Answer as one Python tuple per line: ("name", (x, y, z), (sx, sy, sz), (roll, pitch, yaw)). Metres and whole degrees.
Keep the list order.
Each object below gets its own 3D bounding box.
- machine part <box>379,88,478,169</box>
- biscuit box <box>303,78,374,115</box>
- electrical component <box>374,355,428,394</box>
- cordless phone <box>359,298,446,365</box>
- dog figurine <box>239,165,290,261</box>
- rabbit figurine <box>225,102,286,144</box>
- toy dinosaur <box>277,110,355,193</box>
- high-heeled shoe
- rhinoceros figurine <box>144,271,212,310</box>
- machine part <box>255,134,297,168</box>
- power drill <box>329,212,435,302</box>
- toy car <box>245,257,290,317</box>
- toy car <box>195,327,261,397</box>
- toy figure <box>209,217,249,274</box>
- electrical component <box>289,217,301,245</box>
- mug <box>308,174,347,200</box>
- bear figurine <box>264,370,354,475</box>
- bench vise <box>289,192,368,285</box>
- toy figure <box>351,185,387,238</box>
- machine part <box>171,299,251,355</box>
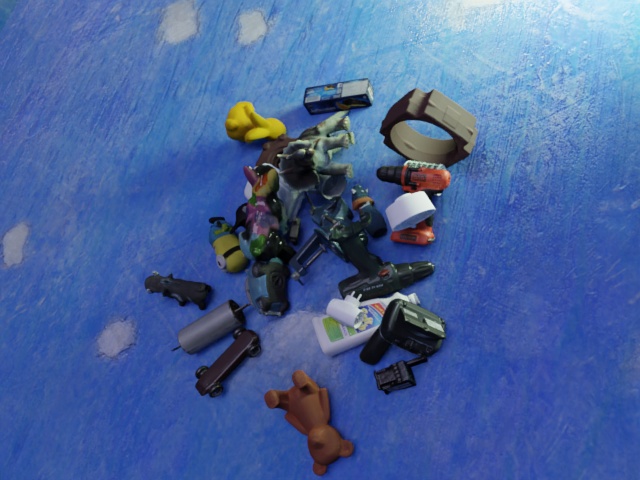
("machine part", (0.266, -0.268, 1.316), (0.201, 0.201, 0.087), (-30, 34, 64))
("biscuit box", (0.053, -0.419, 1.577), (0.203, 0.062, 0.059), (-3, 67, 23))
("electrical component", (0.185, 0.297, 1.185), (0.119, 0.074, 0.048), (-20, 60, 11))
("cordless phone", (0.184, 0.233, 1.214), (0.184, 0.146, 0.089), (-58, 16, 26))
("dog figurine", (-0.145, -0.078, 1.335), (0.109, 0.219, 0.191), (8, 44, 12))
("rabbit figurine", (-0.188, -0.343, 1.601), (0.173, 0.162, 0.121), (13, 99, 0))
("toy dinosaur", (-0.008, -0.247, 1.430), (0.192, 0.131, 0.405), (-5, 29, 8))
("high-heeled shoe", (-0.135, -0.023, 1.491), (0.249, 0.086, 0.145), (26, 47, 13))
("rhinoceros figurine", (-0.395, 0.138, 1.488), (0.191, 0.112, 0.073), (9, 73, 18))
("machine part", (-0.104, -0.222, 1.559), (0.179, 0.056, 0.179), (-9, 65, 19))
("power drill", (0.131, 0.038, 1.268), (0.232, 0.207, 0.086), (-26, 26, 11))
("toy car", (-0.144, 0.124, 1.400), (0.103, 0.109, 0.161), (-20, 70, 42))
("toy car", (-0.233, 0.312, 1.370), (0.202, 0.053, 0.089), (-48, 53, -8))
("toy figure", (-0.260, 0.011, 1.505), (0.089, 0.082, 0.180), (-30, 56, 11))
("electrical component", (-0.067, -0.024, 1.430), (0.021, 0.094, 0.063), (8, 68, 4))
("mug", (0.002, -0.164, 1.470), (0.109, 0.080, 0.107), (-30, 45, -15))
("bear figurine", (-0.022, 0.408, 1.194), (0.120, 0.131, 0.196), (-35, 52, 10))
("bench vise", (0.001, 0.001, 1.376), (0.240, 0.128, 0.224), (-46, 55, -7))
("toy figure", (0.119, -0.076, 1.390), (0.058, 0.064, 0.154), (-38, 58, 18))
("machine part", (-0.287, 0.230, 1.418), (0.243, 0.079, 0.079), (-33, 58, 8))
